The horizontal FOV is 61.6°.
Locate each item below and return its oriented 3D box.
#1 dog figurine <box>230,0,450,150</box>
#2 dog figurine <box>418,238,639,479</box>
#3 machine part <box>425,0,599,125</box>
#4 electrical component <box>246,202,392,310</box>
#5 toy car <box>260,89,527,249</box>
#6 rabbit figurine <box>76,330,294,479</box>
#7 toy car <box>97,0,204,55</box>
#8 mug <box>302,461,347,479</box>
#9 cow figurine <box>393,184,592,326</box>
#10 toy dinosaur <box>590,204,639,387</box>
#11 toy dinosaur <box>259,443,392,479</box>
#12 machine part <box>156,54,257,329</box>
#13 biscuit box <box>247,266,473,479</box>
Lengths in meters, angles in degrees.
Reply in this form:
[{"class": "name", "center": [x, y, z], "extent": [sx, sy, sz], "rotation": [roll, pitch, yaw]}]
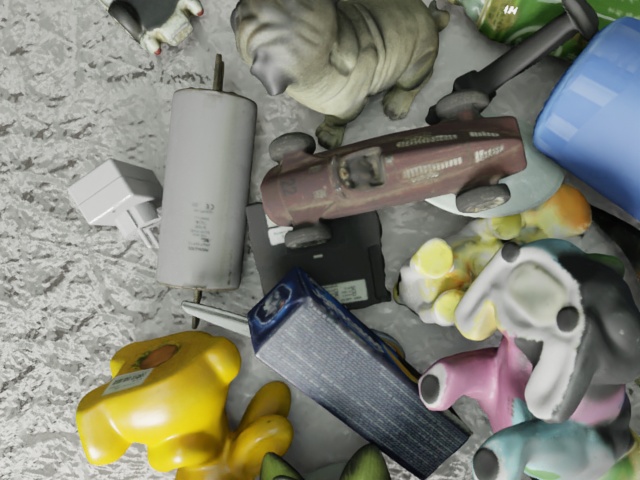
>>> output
[{"class": "dog figurine", "center": [0.030, -0.158, 0.409], "extent": [0.172, 0.190, 0.121], "rotation": [-43, 86, 3]}, {"class": "dog figurine", "center": [0.191, 0.111, 0.389], "extent": [0.219, 0.109, 0.191], "rotation": [20, 103, -30]}, {"class": "machine part", "center": [0.149, -0.136, 0.427], "extent": [0.139, 0.084, 0.039], "rotation": [-33, 88, 33]}, {"class": "electrical component", "center": [-0.001, -0.001, 0.479], "extent": [0.115, 0.058, 0.134], "rotation": [-8, 89, 4]}, {"class": "toy car", "center": [0.048, -0.052, 0.406], "extent": [0.202, 0.053, 0.089], "rotation": [-11, 79, 18]}, {"class": "rabbit figurine", "center": [-0.103, 0.170, 0.479], "extent": [0.162, 0.122, 0.173], "rotation": [-16, 103, -3]}, {"class": "toy car", "center": [-0.193, -0.259, 0.502], "extent": [0.073, 0.056, 0.202], "rotation": [-44, 87, -1]}, {"class": "mug", "center": [0.001, 0.256, 0.470], "extent": [0.107, 0.081, 0.109], "rotation": [-37, 85, 0]}, {"class": "cow figurine", "center": [0.144, 0.012, 0.455], "extent": [0.167, 0.098, 0.068], "rotation": [-26, 84, -13]}, {"class": "toy dinosaur", "center": [0.323, 0.135, 0.378], "extent": [0.131, 0.192, 0.405], "rotation": [-41, 87, 3]}, {"class": "toy dinosaur", "center": [-0.012, 0.259, 0.384], "extent": [0.472, 0.105, 0.198], "rotation": [-7, 82, 3]}, {"class": "machine part", "center": [-0.101, -0.042, 0.479], "extent": [0.079, 0.079, 0.243], "rotation": [6, 90, 6]}, {"class": "biscuit box", "center": [0.033, 0.110, 0.435], "extent": [0.063, 0.059, 0.202], "rotation": [-45, 112, 5]}]
